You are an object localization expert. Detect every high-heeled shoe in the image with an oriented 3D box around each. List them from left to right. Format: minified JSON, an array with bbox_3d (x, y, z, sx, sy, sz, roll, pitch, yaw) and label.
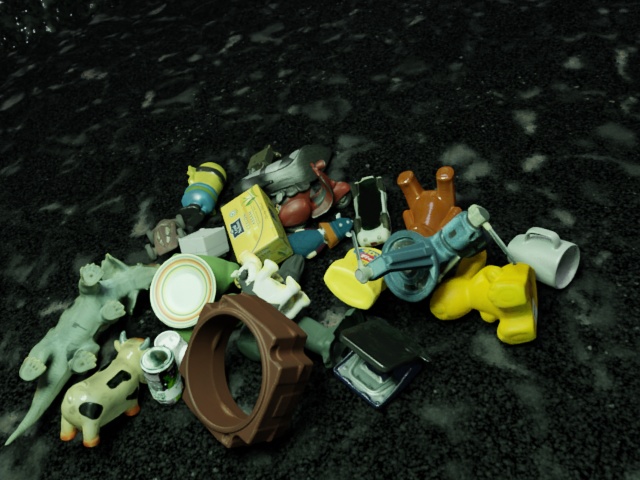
[{"bbox_3d":[-0.090,-0.159,1.299,0.249,0.086,0.145,-30,13,-38],"label":"high-heeled shoe"}]

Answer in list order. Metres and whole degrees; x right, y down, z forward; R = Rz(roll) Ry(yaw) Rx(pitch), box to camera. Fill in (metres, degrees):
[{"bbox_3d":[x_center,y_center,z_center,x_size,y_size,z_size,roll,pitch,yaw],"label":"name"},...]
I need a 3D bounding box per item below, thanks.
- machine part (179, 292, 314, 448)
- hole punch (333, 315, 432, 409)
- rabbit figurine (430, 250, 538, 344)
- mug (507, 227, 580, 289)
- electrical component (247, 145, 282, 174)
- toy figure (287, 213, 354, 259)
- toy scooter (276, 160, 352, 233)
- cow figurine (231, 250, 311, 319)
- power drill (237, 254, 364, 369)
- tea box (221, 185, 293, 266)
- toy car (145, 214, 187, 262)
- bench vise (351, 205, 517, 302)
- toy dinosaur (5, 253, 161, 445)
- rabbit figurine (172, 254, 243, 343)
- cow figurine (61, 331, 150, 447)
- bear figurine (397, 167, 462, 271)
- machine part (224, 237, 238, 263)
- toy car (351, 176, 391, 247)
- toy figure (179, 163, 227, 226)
[{"bbox_3d":[-0.123,0.200,0.841,0.202,0.087,0.201,32,104,38],"label":"machine part"},{"bbox_3d":[0.095,0.196,0.874,0.116,0.092,0.142,-13,32,-42],"label":"hole punch"},{"bbox_3d":[0.271,0.084,0.908,0.173,0.121,0.162,-14,38,29],"label":"rabbit figurine"},{"bbox_3d":[0.383,0.024,0.944,0.081,0.109,0.107,-46,39,-19],"label":"mug"},{"bbox_3d":[-0.138,-0.191,1.345,0.078,0.045,0.102,-29,35,27],"label":"electrical component"},{"bbox_3d":[-0.003,-0.005,1.108,0.154,0.064,0.058,-22,7,-13],"label":"toy figure"},{"bbox_3d":[-0.023,-0.100,1.153,0.184,0.135,0.075,-25,46,-8],"label":"toy scooter"},{"bbox_3d":[-0.105,0.087,0.945,0.098,0.068,0.168,-46,48,-15],"label":"cow figurine"},{"bbox_3d":[-0.028,0.129,0.967,0.208,0.085,0.232,20,56,26],"label":"power drill"},{"bbox_3d":[-0.129,-0.020,1.086,0.098,0.068,0.170,-33,48,6],"label":"tea box"},{"bbox_3d":[-0.334,-0.010,1.165,0.089,0.053,0.202,-25,19,-8],"label":"toy car"},{"bbox_3d":[0.161,0.027,0.864,0.240,0.223,0.129,-9,73,-40],"label":"bench vise"},{"bbox_3d":[-0.448,0.172,1.010,0.131,0.192,0.405,37,72,-6],"label":"toy dinosaur"},{"bbox_3d":[-0.216,0.126,1.022,0.159,0.121,0.170,4,65,11],"label":"rabbit figurine"},{"bbox_3d":[-0.347,0.239,0.908,0.086,0.127,0.195,11,19,22],"label":"cow figurine"},{"bbox_3d":[0.198,-0.034,1.035,0.120,0.131,0.196,-2,39,31],"label":"bear figurine"},{"bbox_3d":[-0.173,0.019,1.148,0.139,0.039,0.084,12,58,23],"label":"machine part"},{"bbox_3d":[0.108,-0.065,1.139,0.074,0.056,0.202,-12,43,12],"label":"toy car"},{"bbox_3d":[-0.275,-0.111,1.276,0.089,0.082,0.180,2,41,0],"label":"toy figure"}]
